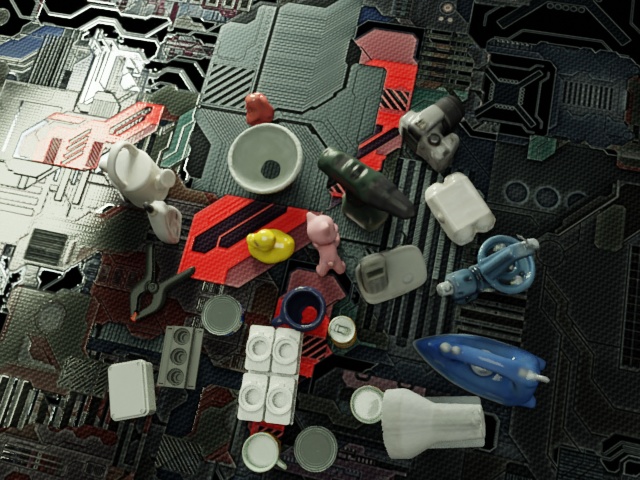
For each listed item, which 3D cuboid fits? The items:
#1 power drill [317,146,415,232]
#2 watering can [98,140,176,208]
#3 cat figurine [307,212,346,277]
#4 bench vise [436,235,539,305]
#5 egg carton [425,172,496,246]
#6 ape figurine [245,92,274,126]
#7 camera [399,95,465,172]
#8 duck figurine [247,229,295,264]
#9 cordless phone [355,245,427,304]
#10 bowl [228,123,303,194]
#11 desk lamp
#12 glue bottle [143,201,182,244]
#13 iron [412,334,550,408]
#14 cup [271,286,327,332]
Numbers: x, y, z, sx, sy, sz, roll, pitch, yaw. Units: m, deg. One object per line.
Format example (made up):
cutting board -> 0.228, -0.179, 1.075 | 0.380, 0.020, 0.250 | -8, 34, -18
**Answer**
power drill -> 0.097, -0.093, 1.177 | 0.229, 0.208, 0.076 | 38, 80, 13
watering can -> -0.397, -0.147, 1.237 | 0.173, 0.194, 0.101 | -8, 74, 2
cat figurine -> 0.011, 0.004, 1.203 | 0.067, 0.118, 0.128 | -13, 74, 1
bench vise -> 0.338, 0.066, 1.108 | 0.207, 0.220, 0.121 | -39, 75, -7
egg carton -> 0.297, -0.067, 1.227 | 0.107, 0.069, 0.150 | -30, 74, -4
ape figurine -> -0.146, -0.306, 1.317 | 0.076, 0.092, 0.078 | 30, 79, 12
camera -> 0.265, -0.251, 1.265 | 0.137, 0.101, 0.143 | -39, 75, -7
duck figurine -> -0.108, 0.006, 1.228 | 0.104, 0.086, 0.077 | 3, 74, 6
cordless phone -> 0.142, 0.056, 1.143 | 0.147, 0.185, 0.094 | -24, 74, -2
bowl -> -0.117, -0.171, 1.285 | 0.167, 0.075, 0.167 | -1, 74, 4
desk lamp -> 0.211, 0.331, 1.045 | 0.203, 0.213, 0.118 | -3, 74, 4
glue bottle -> -0.338, -0.048, 1.216 | 0.037, 0.173, 0.078 | 2, 74, 5
iron -> 0.307, 0.235, 1.103 | 0.258, 0.141, 0.119 | 17, 76, 9
cup -> -0.041, 0.154, 1.177 | 0.118, 0.095, 0.091 | -27, 74, -3
